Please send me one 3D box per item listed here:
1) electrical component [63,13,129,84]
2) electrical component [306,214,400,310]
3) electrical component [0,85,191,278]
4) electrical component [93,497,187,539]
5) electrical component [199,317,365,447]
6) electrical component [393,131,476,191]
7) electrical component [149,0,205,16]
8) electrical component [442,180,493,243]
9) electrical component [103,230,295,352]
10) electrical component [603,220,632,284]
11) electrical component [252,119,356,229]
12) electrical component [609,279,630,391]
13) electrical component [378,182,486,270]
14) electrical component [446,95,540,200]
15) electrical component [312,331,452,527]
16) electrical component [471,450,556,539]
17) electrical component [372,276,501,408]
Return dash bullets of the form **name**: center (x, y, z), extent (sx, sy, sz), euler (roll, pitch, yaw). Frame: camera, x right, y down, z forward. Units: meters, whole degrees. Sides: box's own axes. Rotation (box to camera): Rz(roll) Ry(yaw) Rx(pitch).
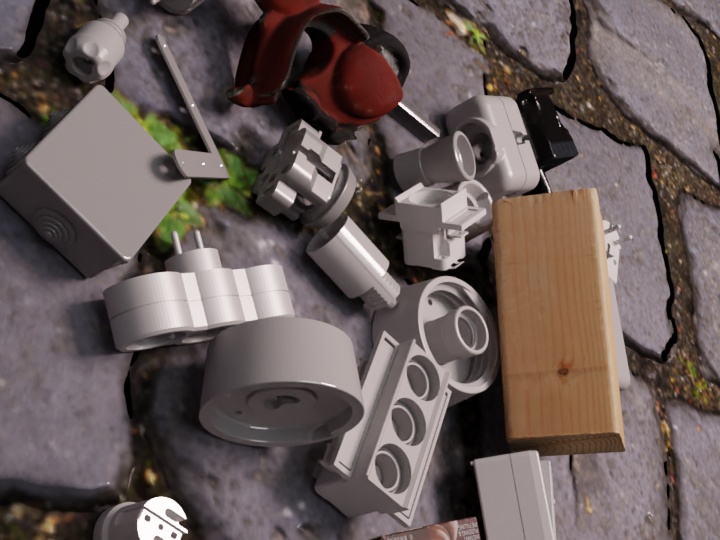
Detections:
- **electrical component**: center (-0.179, -0.158, 0.746), extent (0.035, 0.035, 0.061), euler (44, 43, -22)
- **electrical component**: center (0.000, 0.000, 0.846), extent (0.081, 0.043, 0.043), euler (48, 45, -19)
- **electrical component**: center (-0.171, -0.055, 0.693), extent (0.099, 0.048, 0.099), euler (47, 45, -19)
- **electrical component**: center (-0.130, 0.156, 0.638), extent (0.040, 0.046, 0.040), euler (21, 57, -37)
- **electrical component**: center (-0.052, 0.070, 0.716), extent (0.108, 0.108, 0.060), euler (22, 50, -37)
- **electrical component**: center (0.062, -0.091, 0.935), extent (0.044, 0.065, 0.044), euler (37, 46, -52)
- **electrical component**: center (-0.127, -0.218, 0.794), extent (0.043, 0.077, 0.079), euler (51, 44, -16)
- **electrical component**: center (0.087, -0.050, 0.955), extent (0.055, 0.047, 0.055), euler (21, 57, -38)
- **electrical component**: center (-0.110, 0.008, 0.723), extent (0.138, 0.052, 0.073), euler (-5, 75, -46)
- **electrical component**: center (0.234, -0.026, 1.071), extent (0.083, 0.076, 0.047), euler (37, 49, -28)
- **electrical component**: center (-0.041, -0.068, 0.826), extent (0.057, 0.058, 0.078), euler (36, 53, -26)
- **electrical component**: center (0.194, 0.061, 0.989), extent (0.057, 0.078, 0.113), euler (16, 61, -44)
- **electrical component**: center (0.061, -0.035, 0.904), extent (0.042, 0.081, 0.063), euler (-34, 126, -47)
- **electrical component**: center (0.122, -0.115, 1.017), extent (0.059, 0.054, 0.095), euler (-7, 77, -47)
- **electrical component**: center (0.016, 0.118, 0.791), extent (0.079, 0.063, 0.121), euler (43, 46, -23)
- **electrical component**: center (0.128, 0.196, 0.853), extent (0.061, 0.061, 0.096), euler (56, 25, -70)
- **electrical component**: center (0.069, 0.057, 0.877), extent (0.108, 0.060, 0.108), euler (22, 57, -38)
